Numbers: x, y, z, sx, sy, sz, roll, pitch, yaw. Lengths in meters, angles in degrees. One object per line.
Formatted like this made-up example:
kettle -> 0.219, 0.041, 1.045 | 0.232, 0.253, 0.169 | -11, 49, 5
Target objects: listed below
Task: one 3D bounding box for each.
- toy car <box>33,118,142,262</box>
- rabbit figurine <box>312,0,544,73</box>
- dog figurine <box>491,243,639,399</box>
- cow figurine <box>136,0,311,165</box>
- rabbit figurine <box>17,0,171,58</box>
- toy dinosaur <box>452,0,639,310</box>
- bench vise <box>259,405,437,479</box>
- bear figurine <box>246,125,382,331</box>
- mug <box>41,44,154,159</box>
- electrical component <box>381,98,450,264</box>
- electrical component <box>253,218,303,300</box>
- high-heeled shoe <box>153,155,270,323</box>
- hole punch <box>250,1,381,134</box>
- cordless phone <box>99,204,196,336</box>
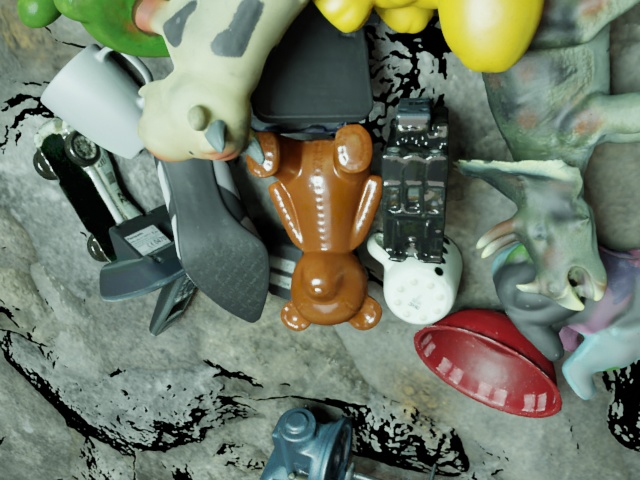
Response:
toy car -> -0.266, -0.050, 0.641 | 0.074, 0.056, 0.201 | -15, 111, 29
rabbit figurine -> 0.098, -0.197, 0.386 | 0.162, 0.122, 0.173 | -53, 56, 33
dog figurine -> 0.300, 0.035, 0.502 | 0.219, 0.108, 0.191 | -39, 99, 24
cow figurine -> -0.068, -0.141, 0.396 | 0.127, 0.085, 0.195 | 40, 102, 21
rabbit figurine -> -0.184, -0.228, 0.465 | 0.170, 0.159, 0.121 | 51, 152, 34
toy dinosaur -> 0.192, -0.153, 0.430 | 0.192, 0.131, 0.404 | -6, 109, 18
bench vise -> 0.029, 0.325, 0.717 | 0.241, 0.129, 0.223 | 9, 117, 19
bear figurine -> 0.000, -0.001, 0.522 | 0.120, 0.132, 0.195 | 2, 89, 13
mug -> -0.214, -0.146, 0.567 | 0.109, 0.081, 0.107 | -36, 115, 22
electrical component -> 0.090, -0.061, 0.501 | 0.058, 0.115, 0.134 | 1, 117, 10
electrical component -> -0.033, 0.027, 0.619 | 0.119, 0.048, 0.074 | 12, 120, 9
high-heeled shoe -> -0.119, -0.037, 0.574 | 0.086, 0.145, 0.248 | -18, 121, -10
hole punch -> -0.018, -0.152, 0.491 | 0.142, 0.092, 0.115 | -3, 86, -12
cordless phone -> -0.192, 0.058, 0.624 | 0.089, 0.146, 0.184 | 35, 123, 11
